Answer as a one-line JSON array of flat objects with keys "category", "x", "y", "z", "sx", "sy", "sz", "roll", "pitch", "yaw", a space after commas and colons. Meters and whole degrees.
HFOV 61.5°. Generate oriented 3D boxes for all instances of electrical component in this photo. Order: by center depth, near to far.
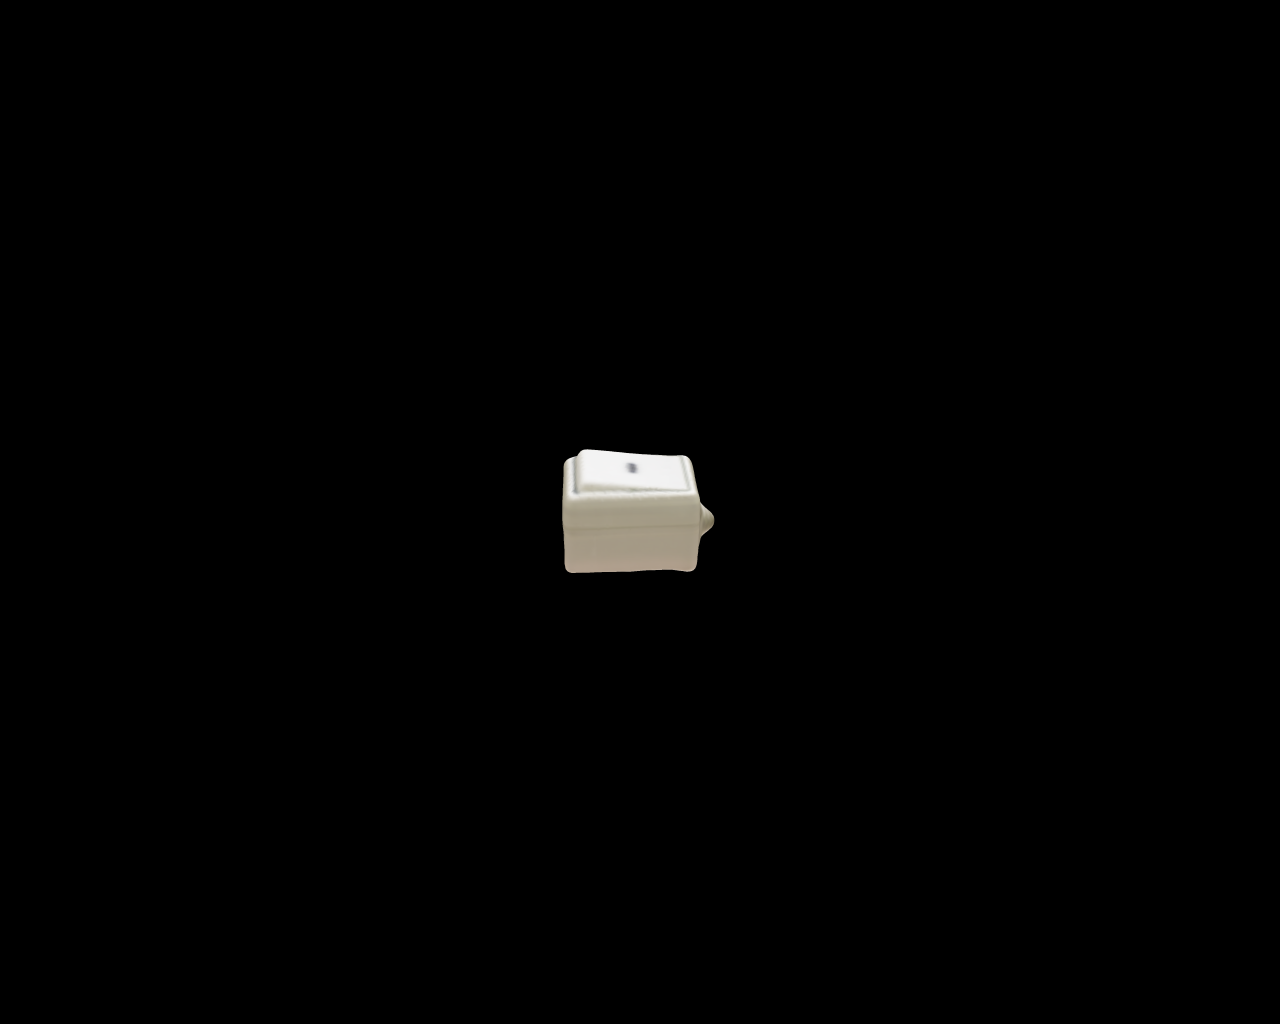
[{"category": "electrical component", "x": 0.001, "y": -0.003, "z": 0.650, "sx": 0.096, "sy": 0.061, "sz": 0.062, "roll": -1, "pitch": 28, "yaw": -2}]
